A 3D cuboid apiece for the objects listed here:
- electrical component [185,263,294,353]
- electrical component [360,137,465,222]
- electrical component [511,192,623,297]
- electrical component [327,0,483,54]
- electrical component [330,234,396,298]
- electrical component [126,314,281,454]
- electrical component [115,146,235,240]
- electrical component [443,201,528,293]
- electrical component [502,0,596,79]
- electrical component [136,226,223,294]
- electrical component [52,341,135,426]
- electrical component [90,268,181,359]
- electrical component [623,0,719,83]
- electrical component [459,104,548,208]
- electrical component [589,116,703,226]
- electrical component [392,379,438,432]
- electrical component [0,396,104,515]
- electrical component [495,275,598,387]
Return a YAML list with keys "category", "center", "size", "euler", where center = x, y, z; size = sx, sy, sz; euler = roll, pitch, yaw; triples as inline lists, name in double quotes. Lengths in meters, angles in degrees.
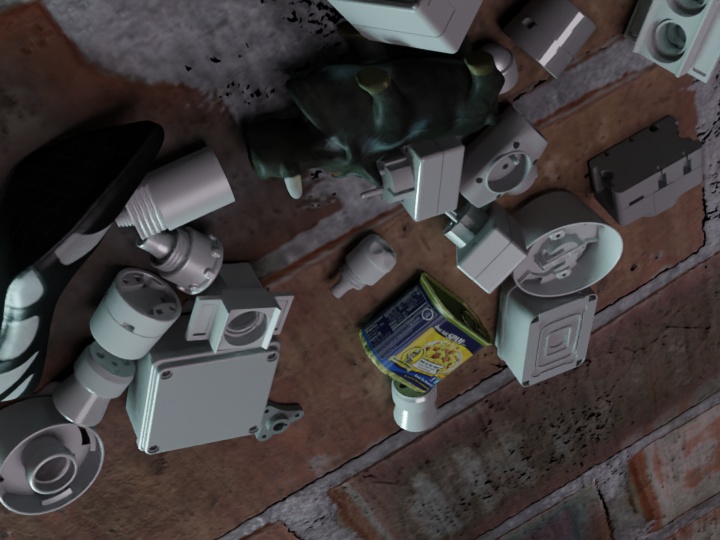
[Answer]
- category: "electrical component"
  center: [-0.099, 0.028, 0.843]
  size: [0.081, 0.063, 0.042]
  euler: [-2, 130, -33]
- category: "electrical component"
  center: [0.035, -0.075, 0.837]
  size: [0.077, 0.047, 0.065]
  euler: [-18, 139, -19]
- category: "electrical component"
  center: [0.179, -0.021, 0.975]
  size: [0.099, 0.064, 0.099]
  euler: [-18, 139, -17]
- category: "electrical component"
  center: [0.029, -0.182, 0.693]
  size: [0.061, 0.096, 0.061]
  euler: [35, 78, -49]
- category: "electrical component"
  center: [0.000, 0.000, 0.903]
  size: [0.061, 0.035, 0.035]
  euler: [-43, 140, 16]
- category: "electrical component"
  center: [-0.132, 0.090, 0.892]
  size: [0.109, 0.056, 0.108]
  euler: [-7, 134, -28]
- category: "electrical component"
  center: [-0.134, -0.051, 0.754]
  size: [0.081, 0.043, 0.043]
  euler: [-25, 140, -8]
- category: "electrical component"
  center: [0.096, -0.033, 0.909]
  size: [0.076, 0.083, 0.047]
  euler: [40, 108, -10]
- category: "electrical component"
  center: [0.141, -0.178, 0.797]
  size: [0.047, 0.055, 0.055]
  euler: [-49, 138, 14]
- category: "electrical component"
  center: [-0.136, -0.013, 0.793]
  size: [0.062, 0.048, 0.048]
  euler: [30, 111, -40]
- category: "electrical component"
  center: [-0.209, 0.089, 0.849]
  size: [0.045, 0.045, 0.055]
  euler: [20, 118, -44]
- category: "electrical component"
  center: [-0.171, 0.034, 0.811]
  size: [0.055, 0.055, 0.047]
  euler: [15, 125, -42]
- category: "electrical component"
  center: [0.264, -0.218, 0.826]
  size: [0.063, 0.079, 0.121]
  euler: [-29, 147, -40]
- category: "electrical component"
  center: [0.120, -0.086, 0.885]
  size: [0.077, 0.044, 0.079]
  euler: [-44, 140, 14]
- category: "electrical component"
  center: [0.259, -0.086, 0.971]
  size: [0.089, 0.050, 0.055]
  euler: [-29, 140, -4]
- category: "electrical component"
  center: [0.054, 0.126, 1.061]
  size: [0.045, 0.045, 0.055]
  euler: [-21, 139, -14]
- category: "electrical component"
  center: [-0.263, 0.149, 0.880]
  size: [0.099, 0.064, 0.099]
  euler: [-22, 131, -28]
- category: "electrical component"
  center: [0.180, 0.051, 1.055]
  size: [0.078, 0.057, 0.113]
  euler: [-19, 139, -16]
